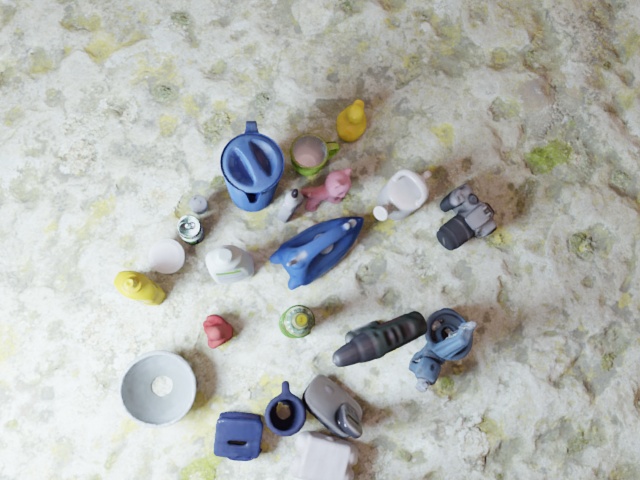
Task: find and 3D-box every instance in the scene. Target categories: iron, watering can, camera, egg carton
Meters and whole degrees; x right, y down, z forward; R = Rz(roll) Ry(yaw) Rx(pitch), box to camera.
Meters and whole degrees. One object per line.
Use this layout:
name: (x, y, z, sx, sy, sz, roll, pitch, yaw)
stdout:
iron: (0.012, 0.005, 1.347, 0.258, 0.141, 0.118, -35, 86, -12)
watering can: (0.202, -0.108, 1.366, 0.101, 0.194, 0.173, 28, 78, -2)
camera: (0.351, -0.049, 1.423, 0.137, 0.100, 0.143, -36, 86, -12)
egg carton: (0.010, 0.497, 1.297, 0.150, 0.069, 0.107, 16, 78, -5)

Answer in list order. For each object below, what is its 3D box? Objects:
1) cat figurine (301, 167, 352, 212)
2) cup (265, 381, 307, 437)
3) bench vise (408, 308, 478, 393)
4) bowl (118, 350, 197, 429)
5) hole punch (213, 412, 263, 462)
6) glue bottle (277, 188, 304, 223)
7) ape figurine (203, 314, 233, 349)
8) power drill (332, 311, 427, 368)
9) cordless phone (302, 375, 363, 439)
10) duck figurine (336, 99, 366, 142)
cat figurine: (0.022, -0.125, 1.383, 0.128, 0.117, 0.067, -21, 83, -11)
cup: (-0.080, 0.376, 1.293, 0.092, 0.095, 0.118, -1, 80, -8)
bench vise: (0.293, 0.252, 1.302, 0.121, 0.219, 0.207, 13, 79, -5)
bowl: (-0.356, 0.329, 1.274, 0.167, 0.074, 0.167, 1, 80, -7)
hole punch: (-0.179, 0.439, 1.270, 0.109, 0.091, 0.101, 6, 79, -7)
glue bottle: (-0.065, -0.091, 1.337, 0.037, 0.173, 0.078, 32, 78, -1)
ape figurine: (-0.236, 0.209, 1.302, 0.076, 0.092, 0.078, 16, 78, -4)
power drill: (0.120, 0.228, 1.288, 0.230, 0.208, 0.075, -22, 83, -11)
cordless phone: (0.034, 0.373, 1.263, 0.147, 0.185, 0.094, 38, 78, 0)
duck figurine: (0.084, -0.304, 1.439, 0.077, 0.086, 0.105, 21, 78, -3)
